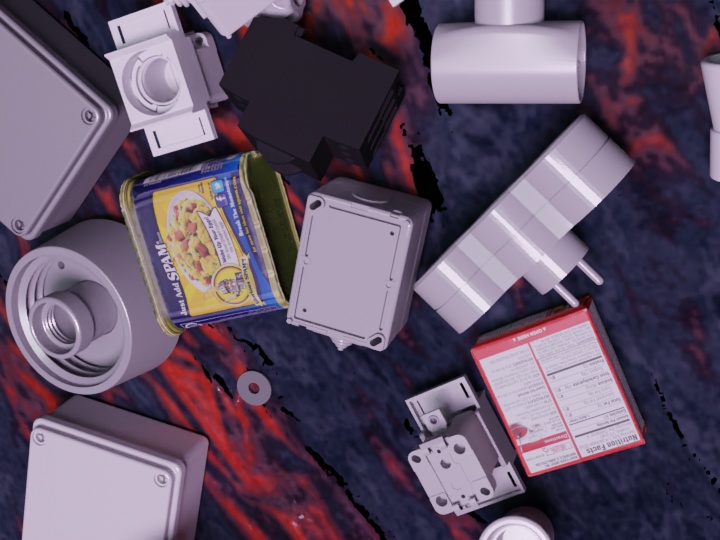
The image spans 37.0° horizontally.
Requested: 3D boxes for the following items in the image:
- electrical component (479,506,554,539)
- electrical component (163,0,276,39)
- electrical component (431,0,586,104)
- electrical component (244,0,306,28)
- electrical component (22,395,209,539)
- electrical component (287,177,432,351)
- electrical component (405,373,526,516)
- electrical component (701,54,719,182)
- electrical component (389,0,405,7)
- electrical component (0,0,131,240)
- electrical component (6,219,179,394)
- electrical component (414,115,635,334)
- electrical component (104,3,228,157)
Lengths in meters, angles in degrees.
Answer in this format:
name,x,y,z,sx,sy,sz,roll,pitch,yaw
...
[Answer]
name,x,y,z,sx,sy,sz,roll,pitch,yaw
electrical component,0.096,0.163,0.642,0.044,0.065,0.044,-1,88,15
electrical component,-0.070,-0.176,0.570,0.096,0.061,0.061,-36,56,3
electrical component,0.080,-0.128,0.572,0.077,0.044,0.079,3,107,17
electrical component,-0.064,-0.155,0.616,0.061,0.035,0.035,-2,106,21
electrical component,-0.167,0.154,0.731,0.109,0.056,0.108,16,110,13
electrical component,0.000,0.000,0.627,0.062,0.061,0.096,16,110,13
electrical component,0.060,0.109,0.639,0.042,0.064,0.081,-26,97,24
electrical component,0.198,-0.076,0.551,0.044,0.044,0.065,0,111,18
electrical component,0.019,-0.211,0.556,0.079,0.063,0.121,-32,95,23
electrical component,-0.209,-0.095,0.669,0.109,0.056,0.108,41,114,3
electrical component,-0.175,0.027,0.685,0.108,0.060,0.108,9,111,24
electrical component,0.101,-0.012,0.595,0.074,0.052,0.138,44,114,1
electrical component,-0.109,-0.112,0.627,0.042,0.064,0.081,-13,102,19
